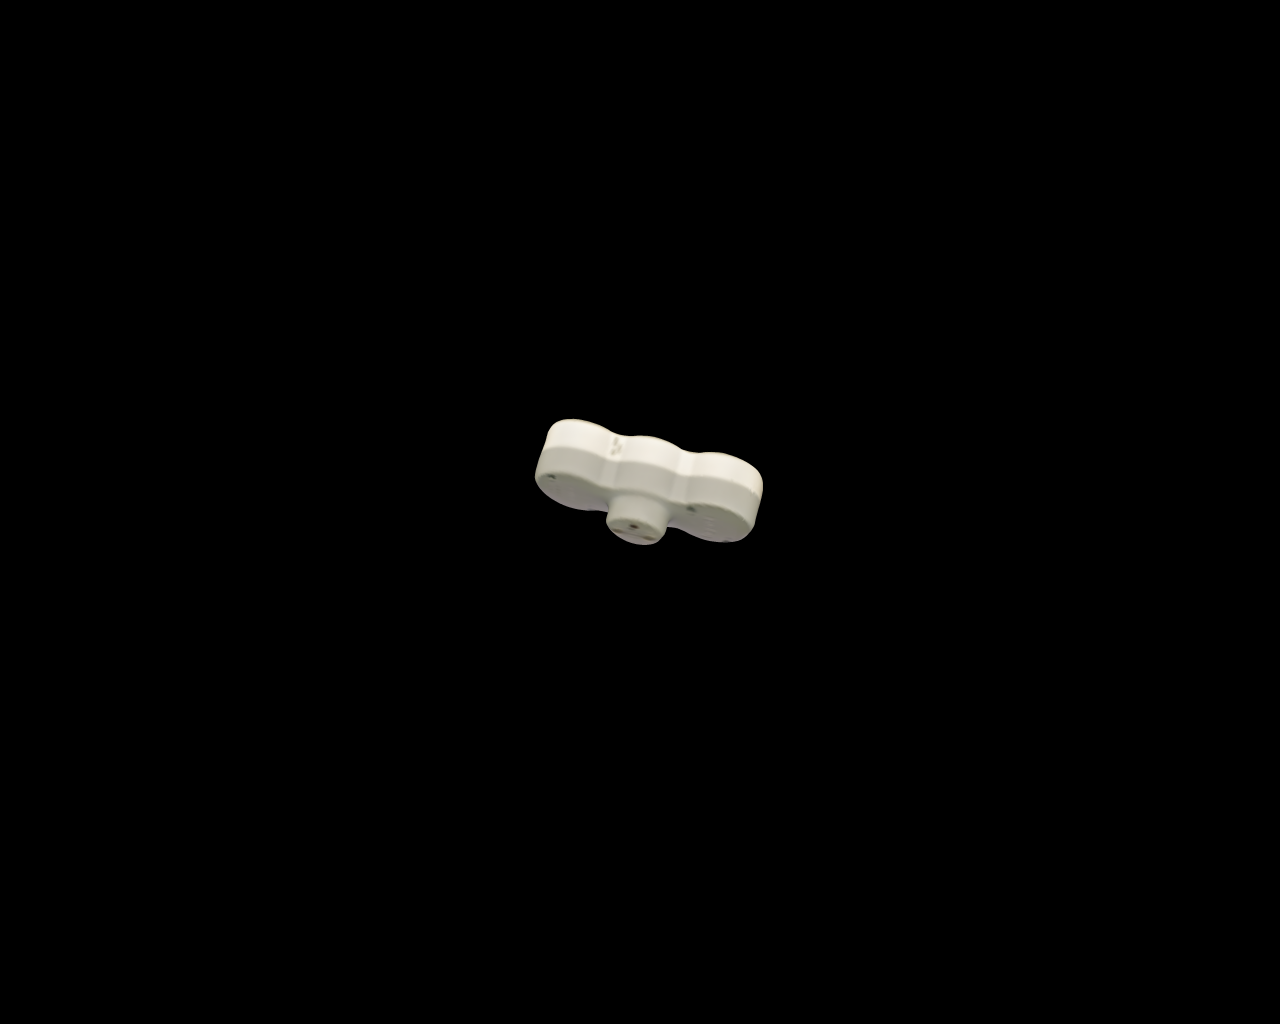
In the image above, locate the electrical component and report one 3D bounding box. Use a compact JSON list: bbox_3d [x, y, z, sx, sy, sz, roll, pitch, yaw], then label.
[{"bbox_3d":[0.001,-0.003,0.650,0.138,0.074,0.052,14,-26,7],"label":"electrical component"}]
